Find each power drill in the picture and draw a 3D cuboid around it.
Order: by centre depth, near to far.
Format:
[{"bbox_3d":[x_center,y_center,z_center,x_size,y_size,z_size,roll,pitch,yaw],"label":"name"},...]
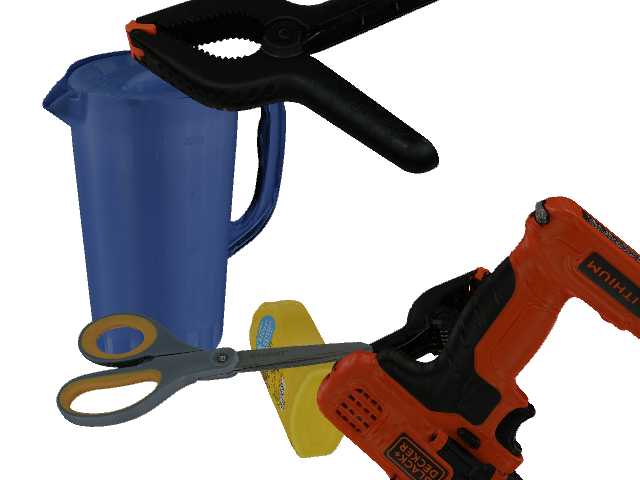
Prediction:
[{"bbox_3d":[0.117,0.085,0.583,0.184,0.188,0.057,40,14,0],"label":"power drill"}]

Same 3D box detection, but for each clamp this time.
[{"bbox_3d":[-0.017,-0.110,0.665,0.210,0.164,0.036,0,-35,1],"label":"clamp"},{"bbox_3d":[0.102,0.076,0.816,0.120,0.039,0.171,19,41,35],"label":"clamp"}]

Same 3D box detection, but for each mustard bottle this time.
[{"bbox_3d":[-0.027,0.111,1.003,0.058,0.096,0.192,-5,27,-17],"label":"mustard bottle"}]

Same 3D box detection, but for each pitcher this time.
[{"bbox_3d":[-0.121,-0.025,0.855,0.149,0.243,0.144,11,27,18],"label":"pitcher"}]

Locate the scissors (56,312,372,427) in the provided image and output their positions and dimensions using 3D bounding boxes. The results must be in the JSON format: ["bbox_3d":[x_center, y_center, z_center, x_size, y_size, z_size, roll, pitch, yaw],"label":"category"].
[{"bbox_3d":[-0.075,0.068,0.701,0.201,0.016,0.096,-17,45,-7],"label":"scissors"}]
